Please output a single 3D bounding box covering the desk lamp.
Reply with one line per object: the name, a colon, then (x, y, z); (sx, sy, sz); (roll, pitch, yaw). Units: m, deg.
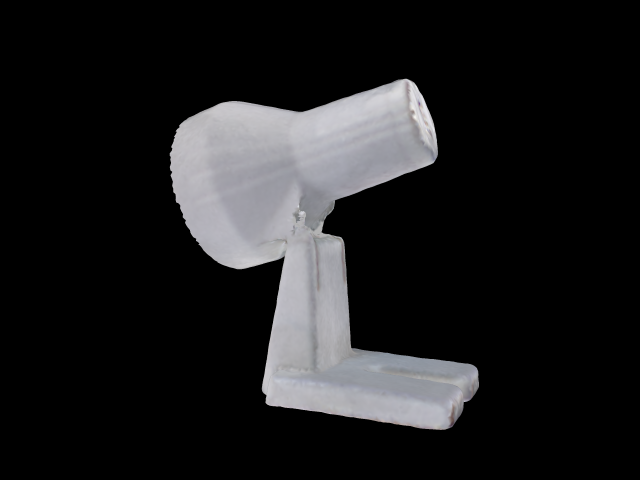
desk lamp: (0.004, 0.001, 0.400); (0.202, 0.213, 0.118); (1, 4, 24)
